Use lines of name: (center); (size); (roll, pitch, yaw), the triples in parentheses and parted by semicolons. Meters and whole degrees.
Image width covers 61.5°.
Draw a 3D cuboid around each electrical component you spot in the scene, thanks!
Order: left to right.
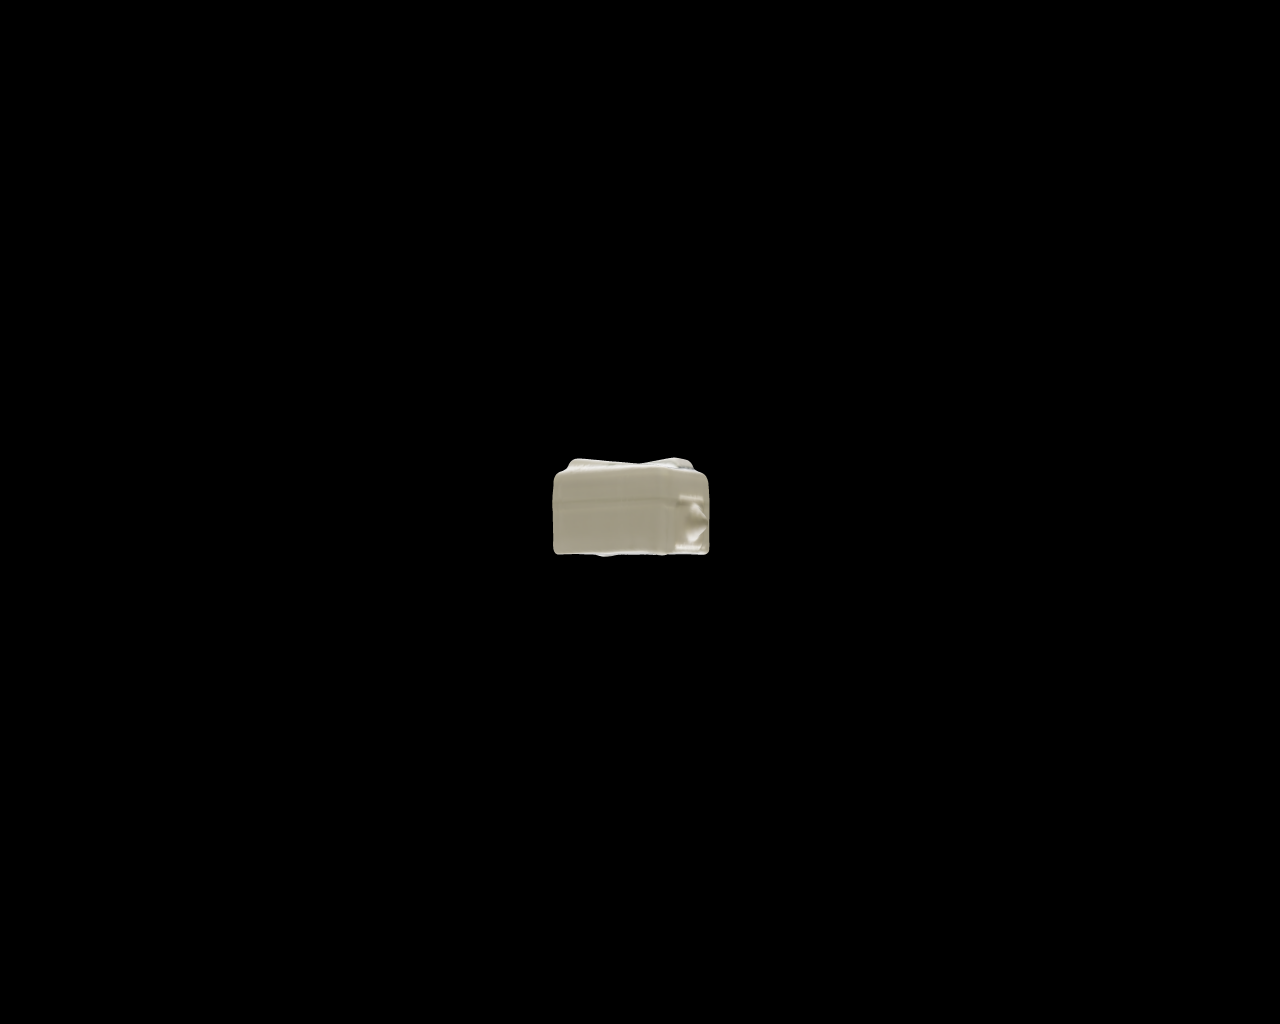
electrical component: (0.001, -0.003, 0.650); (0.096, 0.061, 0.062); (-2, -4, 31)
